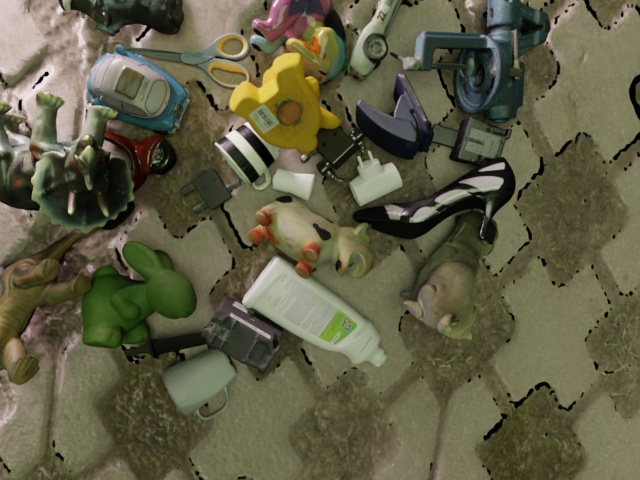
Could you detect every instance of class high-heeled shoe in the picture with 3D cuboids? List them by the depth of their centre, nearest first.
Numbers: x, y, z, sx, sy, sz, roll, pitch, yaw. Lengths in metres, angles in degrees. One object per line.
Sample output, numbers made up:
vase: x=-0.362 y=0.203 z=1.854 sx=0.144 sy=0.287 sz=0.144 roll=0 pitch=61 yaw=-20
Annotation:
high-heeled shoe: x=0.181 y=-0.076 z=0.867 sx=0.249 sy=0.086 sz=0.145 roll=9 pitch=73 yaw=21

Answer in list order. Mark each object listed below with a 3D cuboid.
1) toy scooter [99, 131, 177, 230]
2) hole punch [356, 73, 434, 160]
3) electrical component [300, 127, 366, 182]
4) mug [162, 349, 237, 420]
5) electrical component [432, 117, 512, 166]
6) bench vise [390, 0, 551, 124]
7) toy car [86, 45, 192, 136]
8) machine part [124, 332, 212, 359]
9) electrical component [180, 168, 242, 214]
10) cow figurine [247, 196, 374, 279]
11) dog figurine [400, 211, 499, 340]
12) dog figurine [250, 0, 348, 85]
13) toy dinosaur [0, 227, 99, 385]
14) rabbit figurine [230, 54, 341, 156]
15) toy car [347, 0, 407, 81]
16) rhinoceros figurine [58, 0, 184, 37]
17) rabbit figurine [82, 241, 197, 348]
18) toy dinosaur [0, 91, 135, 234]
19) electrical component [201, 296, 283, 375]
toy scooter: x=-0.330 y=-0.115 z=0.852 sx=0.135 sy=0.075 sz=0.184 roll=42 pitch=90 yaw=-4
hole punch: x=0.116 y=-0.179 z=0.841 sx=0.092 sy=0.142 sz=0.116 roll=-28 pitch=82 yaw=-1
electrical component: x=0.027 y=-0.145 z=0.882 sx=0.078 sy=0.045 sz=0.102 roll=41 pitch=89 yaw=23
mug: x=-0.187 y=0.235 z=0.886 sx=0.107 sy=0.081 sz=0.109 roll=-32 pitch=91 yaw=-7
electrical component: x=0.245 y=-0.164 z=0.887 sx=0.119 sy=0.048 sz=0.074 roll=20 pitch=94 yaw=-6
bench vise: x=0.240 y=-0.293 z=0.830 sx=0.241 sy=0.129 sz=0.223 roll=-5 pitch=113 yaw=-19
toy car: x=-0.288 y=-0.229 z=0.828 sx=0.162 sy=0.103 sz=0.109 roll=26 pitch=91 yaw=-3
machine part: x=-0.244 y=0.172 z=0.885 sx=0.139 sy=0.084 sz=0.039 roll=-10 pitch=72 yaw=-10
electrical component: x=-0.179 y=-0.086 z=0.887 sx=0.094 sy=0.021 sz=0.063 roll=-32 pitch=95 yaw=1
cow figurine: x=-0.002 y=-0.003 z=0.863 sx=0.195 sy=0.127 sz=0.085 roll=32 pitch=137 yaw=10
dog figurine: x=0.224 y=0.047 z=0.847 sx=0.121 sy=0.172 sz=0.190 roll=25 pitch=101 yaw=-15
dog figurine: x=-0.007 y=-0.377 z=0.829 sx=0.191 sy=0.108 sz=0.219 roll=30 pitch=90 yaw=-4
toy dinosaur: x=-0.495 y=0.146 z=0.792 sx=0.471 sy=0.199 sz=0.105 roll=-57 pitch=133 yaw=-26
rabbit figurine: x=-0.042 y=-0.212 z=0.817 sx=0.122 sy=0.173 sz=0.162 roll=-42 pitch=120 yaw=17
toy car: x=0.099 y=-0.350 z=0.850 sx=0.056 sy=0.073 sz=0.201 roll=23 pitch=94 yaw=-5
rhinoceros figurine: x=-0.306 y=-0.371 z=0.836 sx=0.190 sy=0.073 sz=0.112 roll=10 pitch=105 yaw=-5
rabbit figurine: x=-0.273 y=0.087 z=0.853 sx=0.170 sy=0.121 sz=0.159 roll=-10 pitch=74 yaw=13
toy dinosaur: x=-0.424 y=-0.107 z=0.792 sx=0.405 sy=0.131 sz=0.192 roll=0 pitch=84 yaw=28
electrical component: x=-0.120 y=0.146 z=0.853 sx=0.115 sy=0.134 sz=0.058 roll=33 pitch=94 yaw=-3
